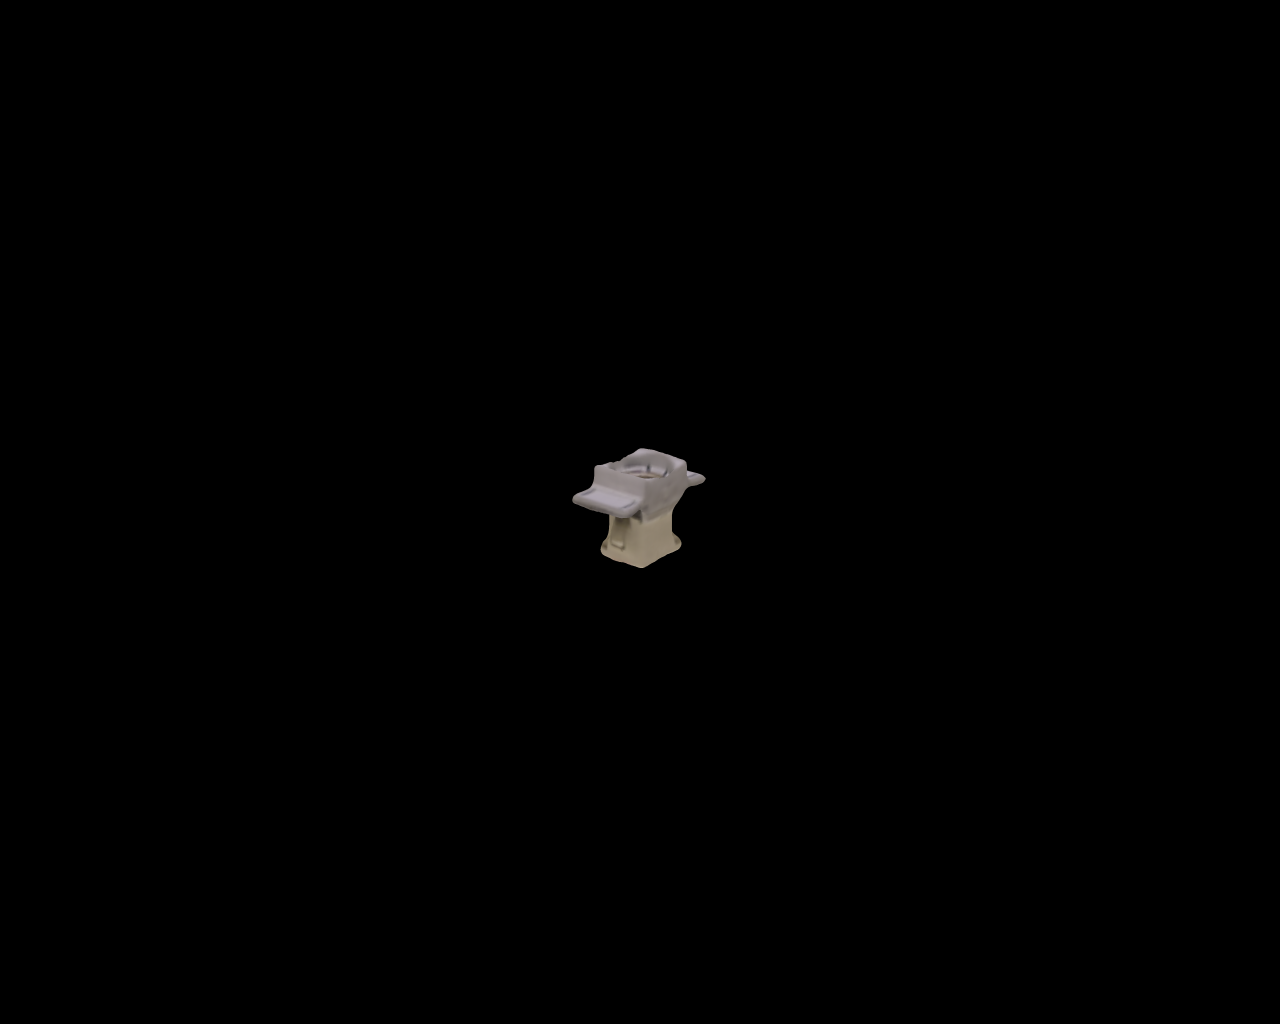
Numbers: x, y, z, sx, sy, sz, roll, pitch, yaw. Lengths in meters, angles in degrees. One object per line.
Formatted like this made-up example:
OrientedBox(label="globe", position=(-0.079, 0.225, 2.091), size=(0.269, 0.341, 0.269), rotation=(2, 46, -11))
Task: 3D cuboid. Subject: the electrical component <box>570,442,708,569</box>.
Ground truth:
OrientedBox(label="electrical component", position=(0.001, -0.003, 0.650), size=(0.042, 0.063, 0.081), rotation=(17, 28, 37))
